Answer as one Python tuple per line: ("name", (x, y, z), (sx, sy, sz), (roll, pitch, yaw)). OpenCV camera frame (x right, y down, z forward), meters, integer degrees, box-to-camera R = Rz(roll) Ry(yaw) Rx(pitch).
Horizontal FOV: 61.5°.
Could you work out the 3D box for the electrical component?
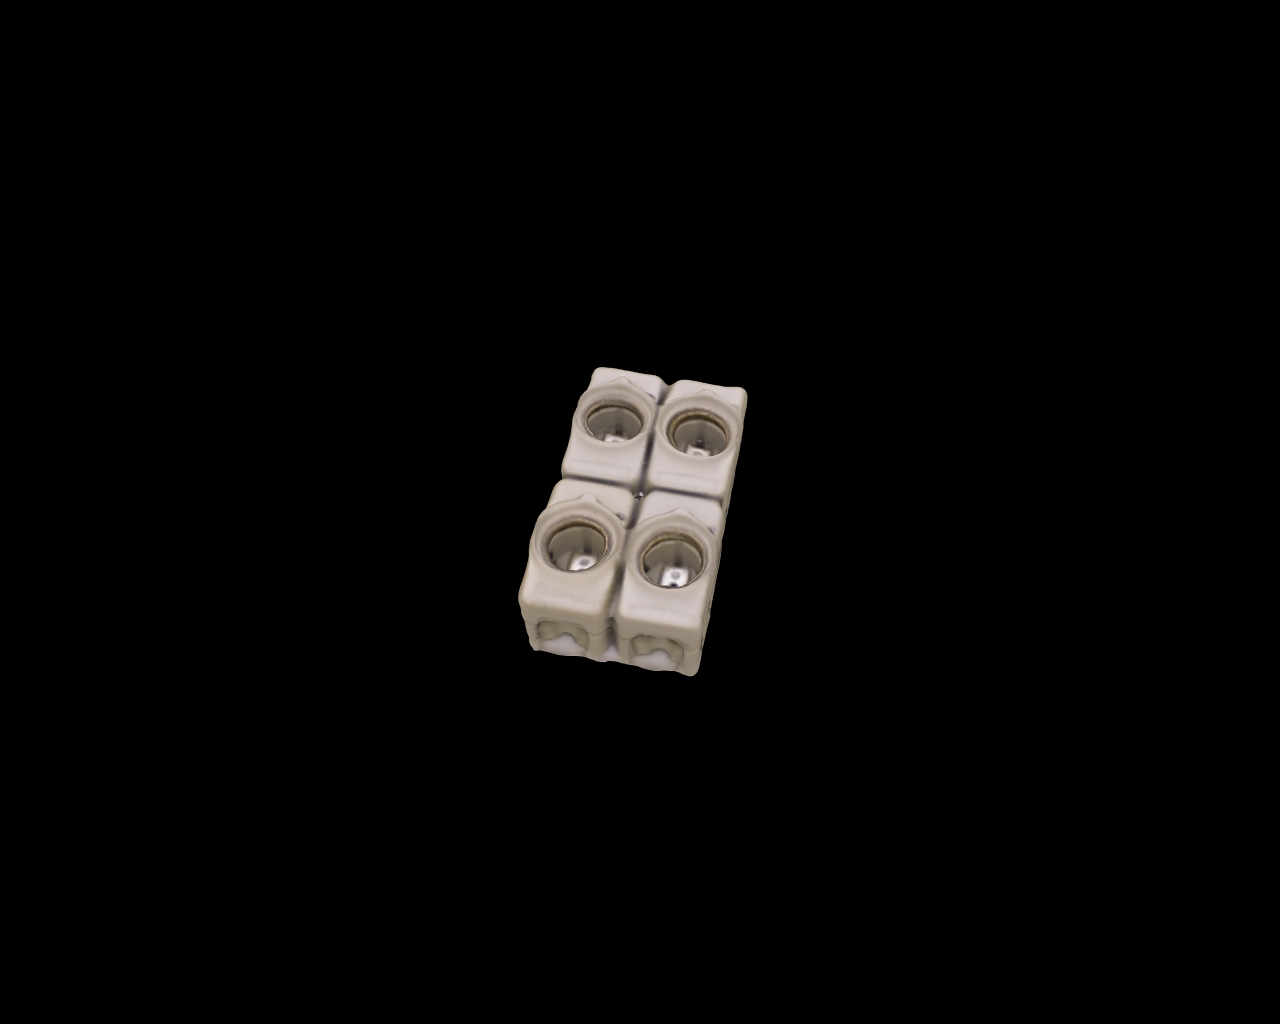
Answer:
("electrical component", (0.001, -0.003, 0.650), (0.105, 0.186, 0.060), (9, -36, 7))
